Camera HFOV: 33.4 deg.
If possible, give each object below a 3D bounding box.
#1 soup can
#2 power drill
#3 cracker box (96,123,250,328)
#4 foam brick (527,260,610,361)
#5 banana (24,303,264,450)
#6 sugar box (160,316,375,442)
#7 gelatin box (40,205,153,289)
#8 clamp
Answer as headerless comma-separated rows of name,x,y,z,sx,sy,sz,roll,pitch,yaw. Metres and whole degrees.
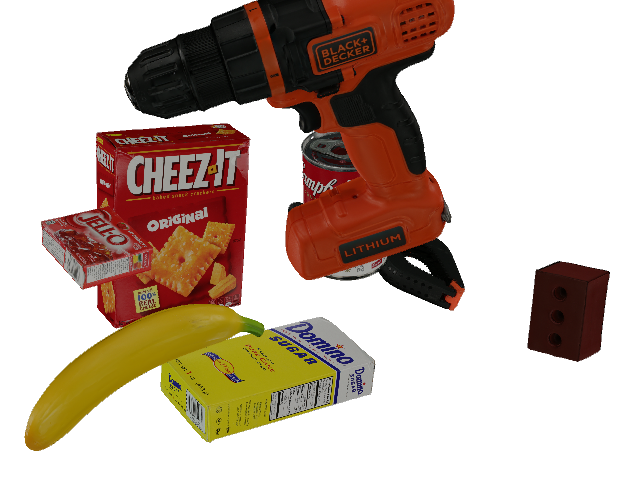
soup can,0.020,-0.029,0.827,0.068,0.102,0.068,-1,33,0
power drill,-0.003,-0.061,0.626,0.184,0.057,0.187,-17,-44,0
cracker box,-0.169,-0.018,1.220,0.163,0.214,0.072,-8,25,-30
foam brick,0.225,0.064,0.971,0.053,0.078,0.051,13,18,35
banana,-0.138,0.093,0.779,0.198,0.069,0.037,-26,38,-1
sugar box,-0.047,0.123,0.978,0.175,0.048,0.093,-14,33,-30
gelatin box,-0.212,0.004,1.008,0.073,0.030,0.089,-16,39,-35
clamp,0.073,0.003,1.197,0.164,0.036,0.210,-16,51,-35
